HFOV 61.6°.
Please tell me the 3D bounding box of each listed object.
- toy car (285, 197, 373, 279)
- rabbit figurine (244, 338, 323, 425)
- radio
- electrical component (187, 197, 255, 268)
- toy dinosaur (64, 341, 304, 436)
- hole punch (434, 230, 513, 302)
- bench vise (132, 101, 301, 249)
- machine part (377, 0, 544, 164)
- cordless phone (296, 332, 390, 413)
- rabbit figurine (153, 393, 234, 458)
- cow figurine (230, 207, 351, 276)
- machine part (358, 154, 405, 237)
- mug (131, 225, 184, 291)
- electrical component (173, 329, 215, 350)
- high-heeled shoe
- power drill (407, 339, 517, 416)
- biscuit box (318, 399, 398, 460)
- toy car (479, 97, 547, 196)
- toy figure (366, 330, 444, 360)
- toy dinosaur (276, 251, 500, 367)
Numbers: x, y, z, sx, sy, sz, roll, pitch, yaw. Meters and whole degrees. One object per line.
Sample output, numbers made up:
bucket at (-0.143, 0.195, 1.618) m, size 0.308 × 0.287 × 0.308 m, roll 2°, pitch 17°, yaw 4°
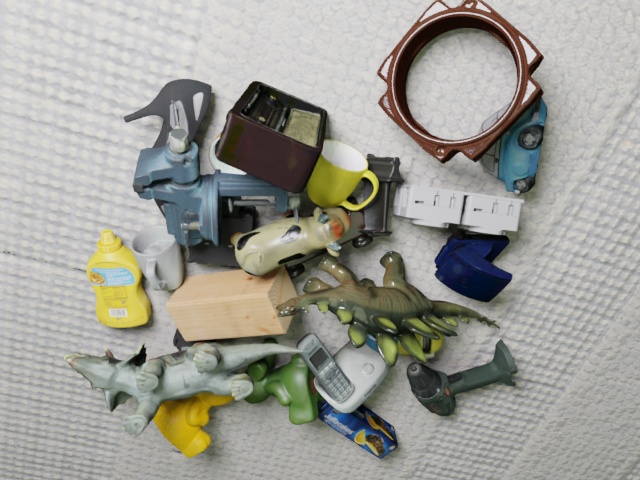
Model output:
toy car at (-0.002, -0.003, 0.959) m, size 0.202 × 0.053 × 0.089 m, roll -26°, pitch 106°, yaw 10°
rabbit figurine at (-0.092, 0.290, 1.083) m, size 0.170 × 0.121 × 0.158 m, roll -10°, pitch 116°, yaw 20°
radio at (-0.064, -0.157, 0.777) m, size 0.131 × 0.230 × 0.073 m, roll 22°, pitch 114°, yaw -8°
electrical component at (-0.173, -0.020, 0.942) m, size 0.115 × 0.058 × 0.134 m, roll 4°, pitch 119°, yaw -7°
toy dinosaur at (-0.241, 0.238, 0.982) m, size 0.405 × 0.192 × 0.131 m, roll -8°, pitch 101°, yaw -13°
hole punch at (0.271, 0.051, 0.955) m, size 0.116 × 0.092 × 0.142 m, roll 4°, pitch 153°, yaw -6°
bench vise at (-0.148, -0.077, 0.812) m, size 0.241 × 0.129 × 0.223 m, roll 1°, pitch 129°, yaw -7°
machine part at (0.200, -0.228, 0.780) m, size 0.201 × 0.087 × 0.201 m, roll 45°, pitch 111°, yaw 8°
cordless phone at (0.038, 0.229, 1.048) m, size 0.146 × 0.089 × 0.184 m, roll -41°, pitch 114°, yaw -20°
rabbit figurine at (-0.254, 0.329, 1.114) m, size 0.173 × 0.122 × 0.162 m, roll -35°, pitch 105°, yaw 0°
cow figurine at (-0.043, -0.003, 0.866) m, size 0.195 × 0.127 × 0.085 m, roll -22°, pitch 106°, yaw -7°
machine part at (0.099, -0.072, 0.900) m, size 0.039 × 0.084 × 0.138 m, roll -6°, pitch 106°, yaw -45°
mug at (-0.279, 0.046, 0.951) m, size 0.081 × 0.110 × 0.107 m, roll -10°, pitch 132°, yaw -2°
electrical component at (-0.228, 0.212, 1.070) m, size 0.119 × 0.048 × 0.074 m, roll -4°, pitch 119°, yaw 0°
high-heeled shoe at (-0.217, -0.134, 0.877) m, size 0.145 × 0.086 × 0.248 m, roll -20°, pitch 127°, yaw -10°
power drill at (0.285, 0.275, 1.076) m, size 0.207 × 0.086 × 0.231 m, roll -25°, pitch 139°, yaw -1°
biscuit box at (0.081, 0.398, 1.174) m, size 0.202 × 0.063 × 0.059 m, roll 39°, pitch 109°, yaw -21°
toy car at (0.307, -0.157, 0.870) m, size 0.103 × 0.109 × 0.161 m, roll 12°, pitch 132°, yaw 20°
toy figure at (0.154, 0.182, 1.051) m, size 0.180 × 0.082 × 0.089 m, roll 16°, pitch 119°, yaw -8°
toy dinosaur at (0.135, 0.122, 0.951) m, size 0.471 × 0.199 × 0.105 m, roll 0°, pitch 133°, yaw -35°
